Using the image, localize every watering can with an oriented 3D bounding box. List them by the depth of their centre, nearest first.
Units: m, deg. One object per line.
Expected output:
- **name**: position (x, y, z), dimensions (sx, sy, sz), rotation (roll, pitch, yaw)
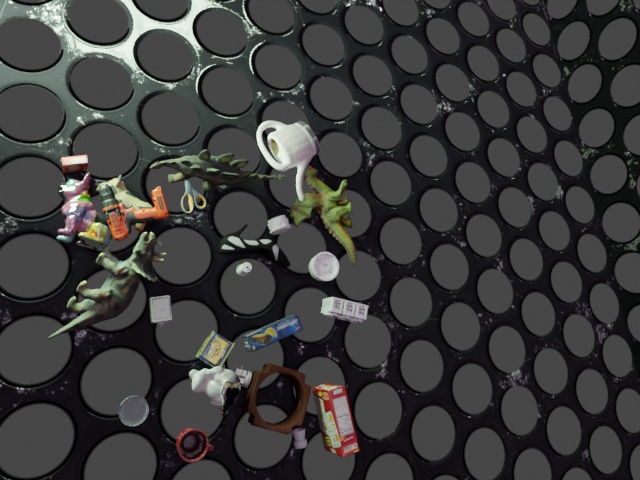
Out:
- **watering can**: position (-0.092, -0.320, 1.956), dimensions (0.227, 0.102, 0.350), rotation (-30, 80, -28)

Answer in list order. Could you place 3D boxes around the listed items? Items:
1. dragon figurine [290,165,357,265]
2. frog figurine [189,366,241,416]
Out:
- **dragon figurine**: position (0.006, -0.099, 1.970), dimensions (0.243, 0.120, 0.415), rotation (-5, 76, -8)
- **frog figurine**: position (-0.337, 0.462, 1.644), dimensions (0.125, 0.160, 0.134), rotation (-37, 136, -43)
